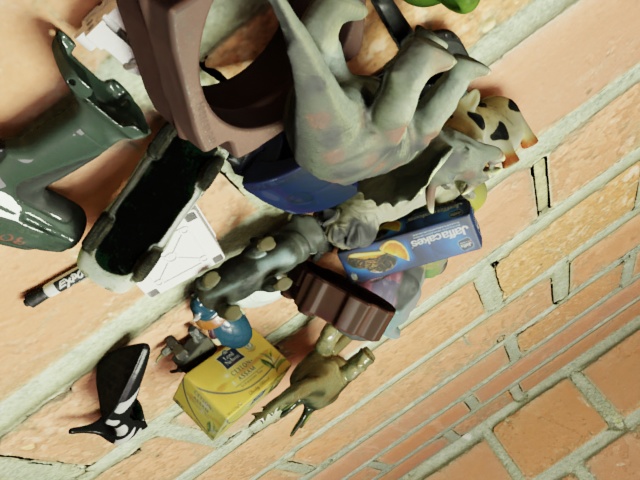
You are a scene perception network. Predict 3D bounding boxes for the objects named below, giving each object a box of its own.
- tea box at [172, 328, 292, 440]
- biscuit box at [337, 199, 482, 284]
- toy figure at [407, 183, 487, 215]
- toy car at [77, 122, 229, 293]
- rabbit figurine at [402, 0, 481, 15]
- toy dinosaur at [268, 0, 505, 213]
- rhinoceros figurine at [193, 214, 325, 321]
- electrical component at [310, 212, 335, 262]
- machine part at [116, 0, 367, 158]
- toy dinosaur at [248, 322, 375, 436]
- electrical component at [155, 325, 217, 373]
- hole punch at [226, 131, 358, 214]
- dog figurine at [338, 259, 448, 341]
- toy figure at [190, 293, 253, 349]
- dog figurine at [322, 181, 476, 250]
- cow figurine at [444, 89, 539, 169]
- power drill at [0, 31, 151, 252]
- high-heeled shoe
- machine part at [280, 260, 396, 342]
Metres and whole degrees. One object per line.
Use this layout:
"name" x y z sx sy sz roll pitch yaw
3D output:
"tea box" -0.137 0.225 0.861 0.169 0.098 0.068 -32 158 -54
"biscuit box" 0.129 0.002 0.786 0.203 0.059 0.062 -18 115 20
"toy figure" 0.177 -0.044 0.843 0.180 0.089 0.082 -40 153 6
"toy car" -0.171 -0.039 0.554 0.073 0.056 0.201 35 85 -16
"rabbit figurine" 0.109 -0.277 0.480 0.121 0.159 0.170 -41 161 -5
"toy dinosaur" 0.044 -0.108 0.503 0.404 0.131 0.192 -7 132 -50
"rhinoceros figurine" -0.076 0.033 0.717 0.190 0.073 0.112 -34 -172 -13
"electrical component" -0.002 -0.002 0.809 0.063 0.021 0.094 0 133 -38
"machine part" -0.055 -0.186 0.448 0.201 0.087 0.201 -39 156 -23
"toy dinosaur" -0.003 0.247 0.947 0.198 0.105 0.471 -49 161 0
"electrical component" -0.210 0.180 0.850 0.078 0.045 0.102 -55 152 -18
"hole punch" -0.025 -0.078 0.647 0.116 0.092 0.142 -40 148 16
"dog figurine" 0.126 0.062 0.920 0.191 0.109 0.219 6 125 -39
"toy figure" -0.152 0.115 0.802 0.058 0.064 0.154 -2 146 22
"dog figurine" 0.106 -0.063 0.768 0.190 0.121 0.172 -38 155 30
"cow figurine" 0.211 -0.149 0.715 0.085 0.127 0.195 -27 -177 43
"power drill" -0.268 -0.079 0.461 0.207 0.086 0.231 -41 146 5
"high-heeled shoe" -0.283 0.241 0.835 0.248 0.086 0.145 -46 147 24
"machine part" 0.029 0.089 0.798 0.179 0.180 0.056 21 97 -49
